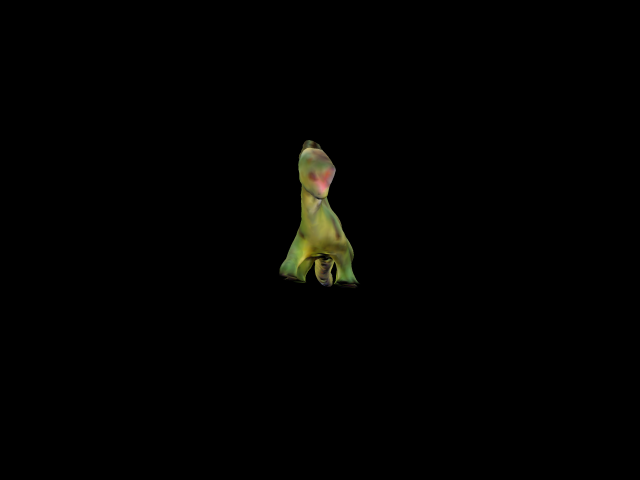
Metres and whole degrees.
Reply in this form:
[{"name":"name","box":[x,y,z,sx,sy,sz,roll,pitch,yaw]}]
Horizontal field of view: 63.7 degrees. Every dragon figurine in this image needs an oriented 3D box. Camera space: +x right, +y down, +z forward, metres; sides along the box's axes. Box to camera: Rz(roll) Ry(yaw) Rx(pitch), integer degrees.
[{"name":"dragon figurine","box":[0.003,-0.043,0.850,0.122,0.244,0.408,0,-7,0]}]
